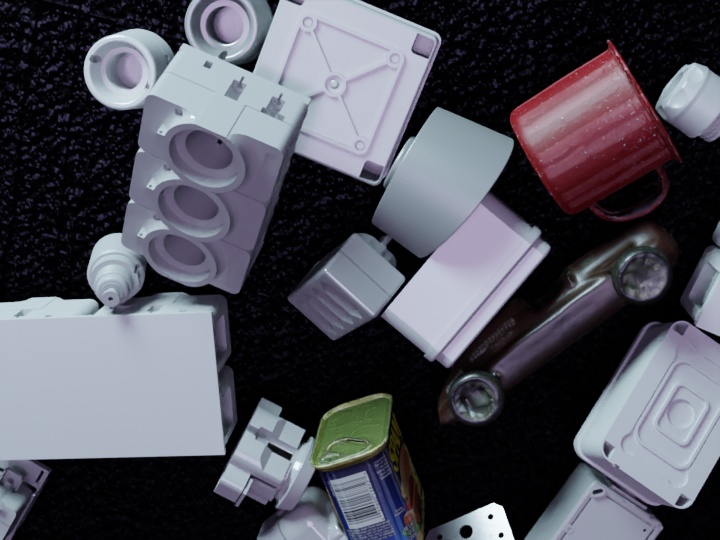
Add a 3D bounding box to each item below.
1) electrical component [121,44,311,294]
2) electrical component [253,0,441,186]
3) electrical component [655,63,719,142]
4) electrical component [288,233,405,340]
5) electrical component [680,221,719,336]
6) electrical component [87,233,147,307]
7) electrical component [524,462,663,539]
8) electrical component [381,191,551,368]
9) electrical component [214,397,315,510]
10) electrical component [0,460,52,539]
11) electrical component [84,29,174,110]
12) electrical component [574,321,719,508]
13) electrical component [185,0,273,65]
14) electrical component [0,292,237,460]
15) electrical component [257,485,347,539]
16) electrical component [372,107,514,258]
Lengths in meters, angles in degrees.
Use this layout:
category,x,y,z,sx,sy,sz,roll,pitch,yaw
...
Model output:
category,x,y,z,sx,sy,sz,roll,pitch,yaw
electrical component,-0.100,-0.059,0.709,0.089,0.061,0.150,23,139,-1
electrical component,-0.015,-0.127,0.727,0.109,0.056,0.108,22,104,-1
electrical component,0.234,-0.106,0.719,0.062,0.043,0.043,34,104,-6
electrical component,0.000,0.000,0.753,0.047,0.083,0.075,42,65,-6
electrical component,0.293,-0.020,0.726,0.089,0.061,0.150,23,104,-1
electrical component,-0.174,0.004,0.764,0.040,0.078,0.040,-3,115,-6
electrical component,0.172,0.188,0.790,0.062,0.061,0.096,34,96,-4
electrical component,0.074,0.005,0.736,0.057,0.078,0.113,40,99,3
electrical component,-0.064,0.140,0.787,0.057,0.078,0.058,28,140,-3
electrical component,-0.310,0.157,0.817,0.121,0.063,0.078,31,104,-3
electrical component,-0.159,-0.137,0.741,0.055,0.047,0.055,1,104,4
electrical component,0.210,0.099,0.745,0.078,0.057,0.113,35,79,-4
electrical component,-0.089,-0.166,0.728,0.055,0.047,0.055,1,104,4
electrical component,-0.189,0.077,0.789,0.186,0.060,0.105,-2,104,5
electrical component,-0.023,0.214,0.812,0.059,0.053,0.095,-41,97,12
electrical component,0.053,-0.058,0.718,0.064,0.099,0.099,30,104,4
